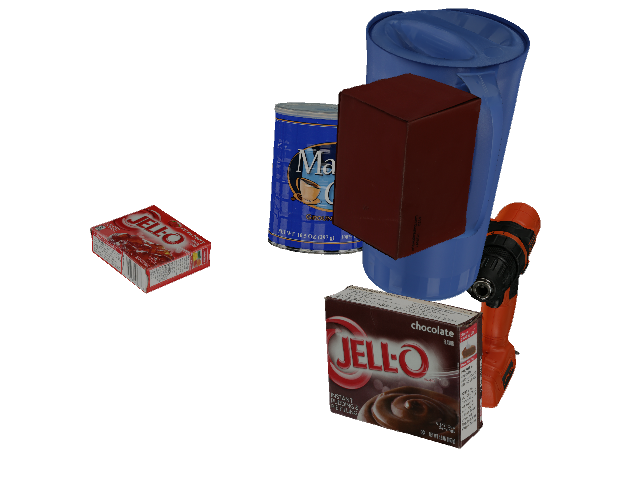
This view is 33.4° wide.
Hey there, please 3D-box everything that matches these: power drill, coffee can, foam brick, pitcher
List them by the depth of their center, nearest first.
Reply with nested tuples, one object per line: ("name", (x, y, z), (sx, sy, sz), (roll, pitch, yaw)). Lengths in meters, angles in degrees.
("foam brick", (0.042, -0.039, 0.544), (0.052, 0.078, 0.051), (-20, 36, -35))
("pitcher", (0.100, -0.066, 0.917), (0.145, 0.243, 0.149), (19, 36, 23))
("power drill", (0.174, 0.071, 1.076), (0.057, 0.188, 0.184), (16, 28, 18))
("coffee can", (0.001, -0.065, 1.083), (0.103, 0.140, 0.103), (4, 12, -1))

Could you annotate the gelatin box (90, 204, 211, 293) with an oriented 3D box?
("gelatin box", (-0.155, 0.005, 0.974), (0.073, 0.030, 0.089), (-23, 42, -38))

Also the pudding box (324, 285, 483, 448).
("pudding box", (0.058, 0.086, 0.746), (0.114, 0.090, 0.039), (9, 21, 34))
